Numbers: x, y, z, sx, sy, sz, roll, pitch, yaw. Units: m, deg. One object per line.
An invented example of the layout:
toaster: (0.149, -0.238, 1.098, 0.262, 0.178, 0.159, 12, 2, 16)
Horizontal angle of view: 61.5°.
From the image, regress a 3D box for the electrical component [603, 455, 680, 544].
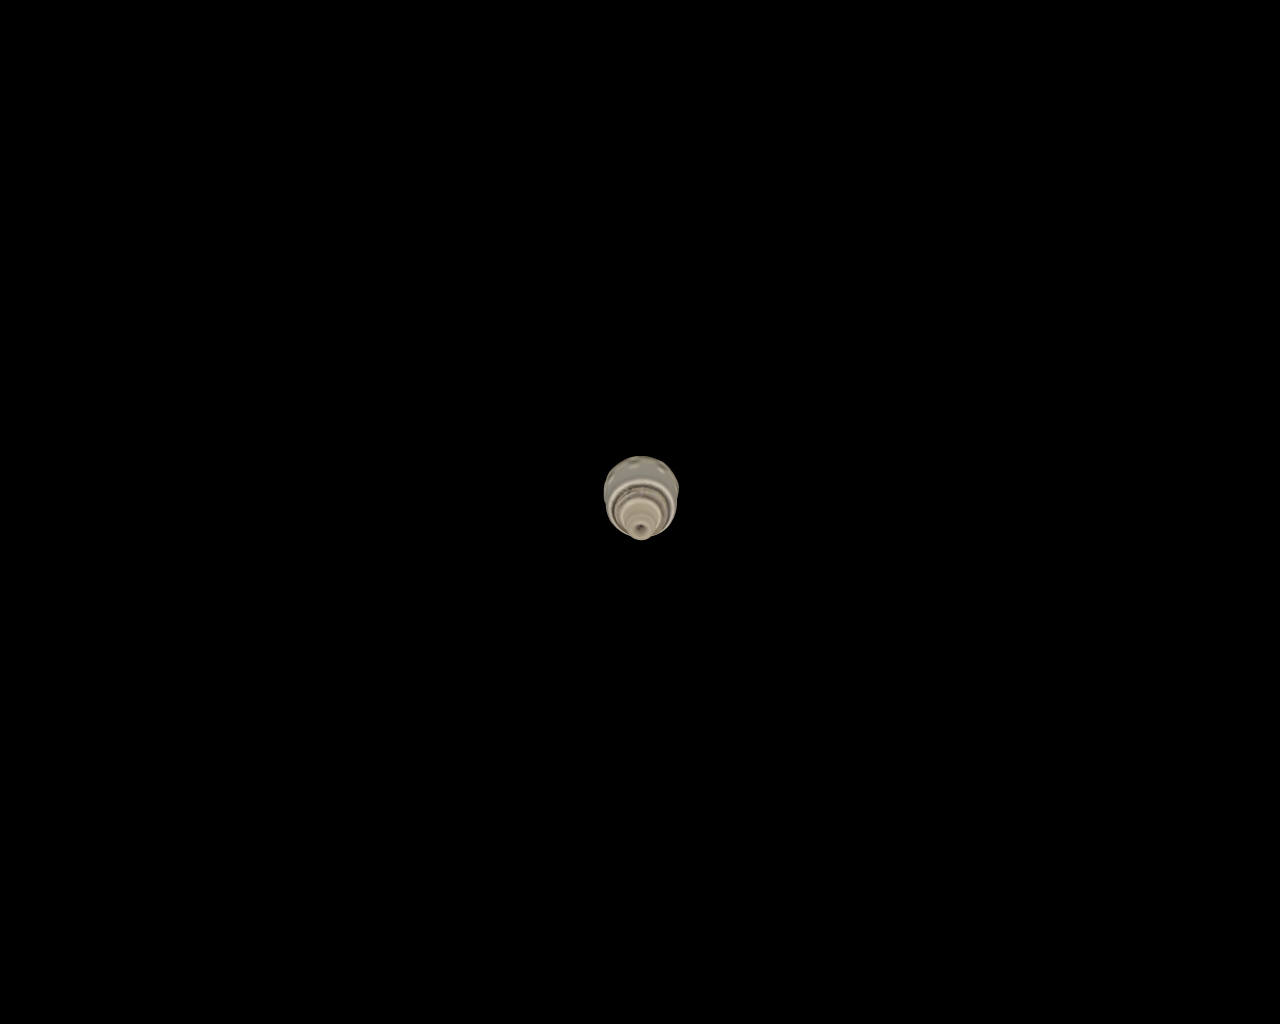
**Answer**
electrical component: (0.001, -0.003, 0.650, 0.048, 0.048, 0.062, 0, 27, 0)
